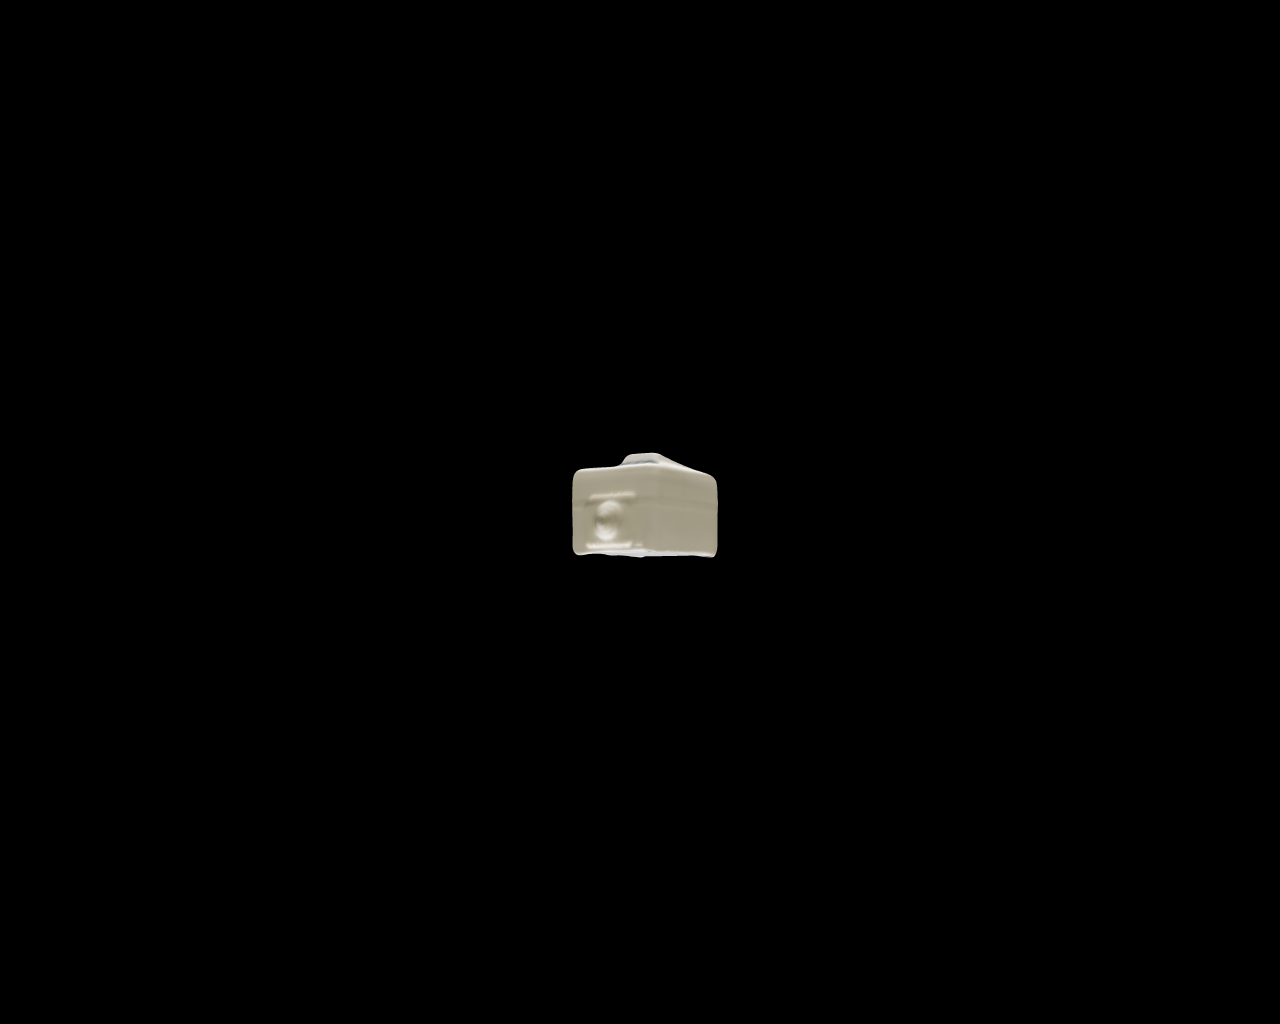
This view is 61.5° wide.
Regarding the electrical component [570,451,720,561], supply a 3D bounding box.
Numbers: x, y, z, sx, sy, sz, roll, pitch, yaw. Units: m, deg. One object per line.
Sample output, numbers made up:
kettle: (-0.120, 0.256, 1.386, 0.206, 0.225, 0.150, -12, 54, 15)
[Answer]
electrical component: (0.001, -0.003, 0.650, 0.062, 0.061, 0.096, -3, -5, 32)
